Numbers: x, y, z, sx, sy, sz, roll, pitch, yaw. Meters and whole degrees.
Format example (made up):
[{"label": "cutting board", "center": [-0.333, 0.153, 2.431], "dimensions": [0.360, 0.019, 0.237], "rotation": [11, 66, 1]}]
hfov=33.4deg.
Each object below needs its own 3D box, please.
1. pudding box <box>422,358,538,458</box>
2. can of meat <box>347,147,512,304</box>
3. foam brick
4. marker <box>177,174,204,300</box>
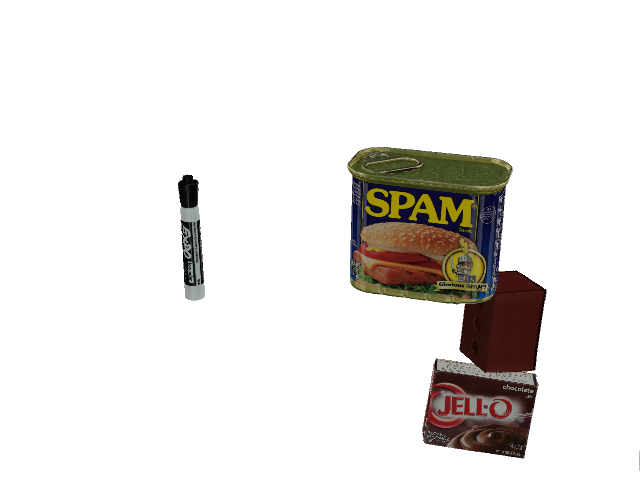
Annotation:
[{"label": "pudding box", "center": [0.173, 0.182, 1.158], "dimensions": [0.113, 0.090, 0.039], "rotation": [7, 21, 3]}, {"label": "can of meat", "center": [0.068, -0.009, 0.690], "dimensions": [0.102, 0.084, 0.057], "rotation": [7, 24, 15]}, {"label": "foam brick", "center": [0.159, 0.071, 0.940], "dimensions": [0.051, 0.078, 0.053], "rotation": [-3, 19, -20]}, {"label": "marker", "center": [-0.120, -0.003, 0.994], "dimensions": [0.020, 0.121, 0.020], "rotation": [-1, 22, 0]}]
